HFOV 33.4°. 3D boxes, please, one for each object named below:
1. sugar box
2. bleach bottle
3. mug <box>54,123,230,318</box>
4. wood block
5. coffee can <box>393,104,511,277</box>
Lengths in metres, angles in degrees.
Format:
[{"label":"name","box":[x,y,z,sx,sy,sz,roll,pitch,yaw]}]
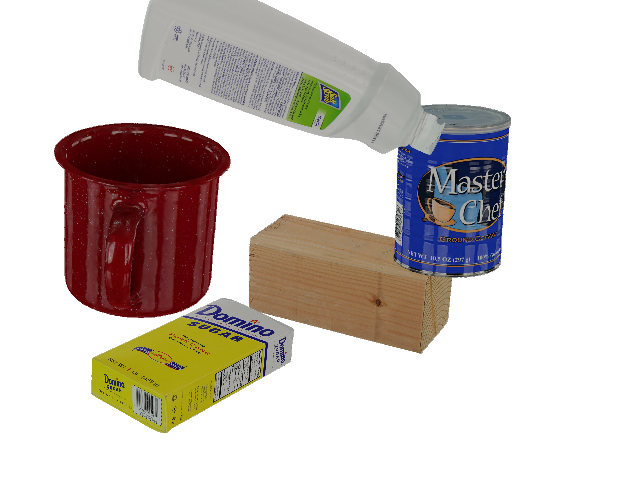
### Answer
[{"label":"sugar box","box":[-0.114,0.109,0.983,0.093,0.048,0.175,22,31,31]},{"label":"bleach bottle","box":[-0.021,-0.130,0.871,0.251,0.068,0.103,25,-34,1]},{"label":"mug","box":[-0.098,-0.005,0.574,0.093,0.081,0.117,5,25,-4]},{"label":"wood block","box":[0.032,0.045,1.174,0.206,0.091,0.090,13,26,23]},{"label":"coffee can","box":[0.121,-0.048,0.994,0.103,0.140,0.103,1,18,0]}]
